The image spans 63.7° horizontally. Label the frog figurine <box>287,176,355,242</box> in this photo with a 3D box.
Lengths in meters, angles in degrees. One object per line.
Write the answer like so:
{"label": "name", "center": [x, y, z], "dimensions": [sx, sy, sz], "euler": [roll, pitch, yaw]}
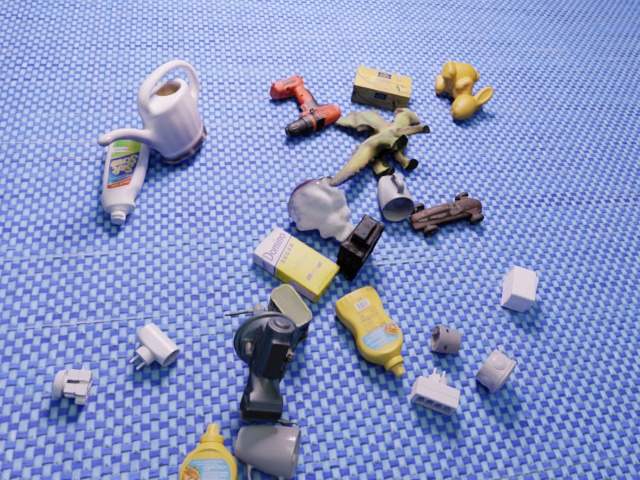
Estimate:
{"label": "frog figurine", "center": [0.004, -0.060, 1.197], "dimensions": [0.137, 0.121, 0.162], "euler": [-31, 70, 9]}

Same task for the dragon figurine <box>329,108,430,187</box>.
{"label": "dragon figurine", "center": [0.136, -0.273, 1.401], "dimensions": [0.414, 0.119, 0.247], "euler": [-23, 45, -26]}

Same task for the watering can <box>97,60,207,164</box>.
{"label": "watering can", "center": [-0.378, -0.273, 1.222], "dimensions": [0.104, 0.219, 0.355], "euler": [11, 52, 22]}
